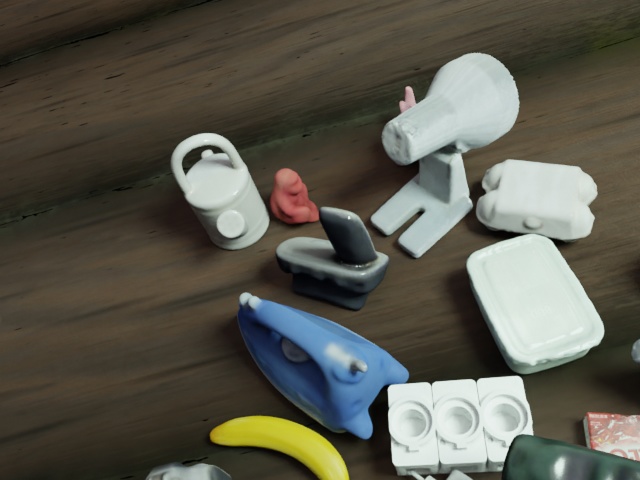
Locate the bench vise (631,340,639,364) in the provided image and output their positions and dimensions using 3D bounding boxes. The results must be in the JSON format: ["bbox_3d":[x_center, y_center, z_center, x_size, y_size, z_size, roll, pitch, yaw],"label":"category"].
[{"bbox_3d":[0.420,0.126,0.534,0.207,0.220,0.121,-7,55,10],"label":"bench vise"}]

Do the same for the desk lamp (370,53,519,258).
[{"bbox_3d":[0.160,-0.115,0.767,0.203,0.214,0.117,-42,57,-15],"label":"desk lamp"}]

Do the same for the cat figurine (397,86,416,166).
[{"bbox_3d":[0.141,-0.177,0.873,0.067,0.118,0.128,-5,56,11],"label":"cat figurine"}]

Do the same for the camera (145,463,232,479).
[{"bbox_3d":[-0.168,0.326,0.622,0.143,0.101,0.136,-18,54,2],"label":"camera"}]

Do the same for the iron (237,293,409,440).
[{"bbox_3d":[-0.028,0.123,0.698,0.257,0.142,0.119,26,67,28],"label":"iron"}]

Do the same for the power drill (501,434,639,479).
[{"bbox_3d":[0.275,0.243,0.499,0.229,0.209,0.076,13,61,22],"label":"power drill"}]

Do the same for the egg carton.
[{"bbox_3d":[0.293,-0.052,0.780,0.150,0.069,0.107,9,59,20],"label":"egg carton"}]

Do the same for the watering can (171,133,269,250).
[{"bbox_3d":[-0.142,-0.073,0.827,0.101,0.194,0.172,-42,57,-15],"label":"watering can"}]

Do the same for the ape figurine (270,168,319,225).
[{"bbox_3d":[-0.043,-0.070,0.863,0.076,0.092,0.078,1,57,15],"label":"ape figurine"}]

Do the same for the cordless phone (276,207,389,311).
[{"bbox_3d":[0.007,0.003,0.744,0.147,0.185,0.094,10,60,20],"label":"cordless phone"}]
